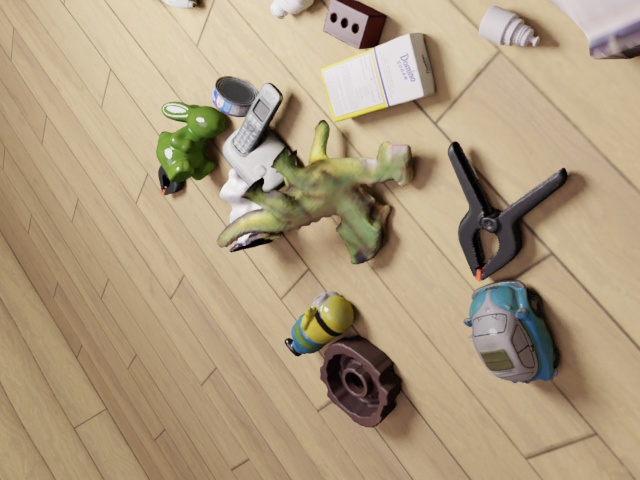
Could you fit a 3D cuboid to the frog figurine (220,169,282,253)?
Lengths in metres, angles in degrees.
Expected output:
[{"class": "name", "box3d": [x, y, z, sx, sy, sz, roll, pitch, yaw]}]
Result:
[{"class": "frog figurine", "box3d": [-0.143, -0.068, 1.058, 0.123, 0.161, 0.135, -9, -12, -28]}]

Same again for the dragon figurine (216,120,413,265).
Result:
[{"class": "dragon figurine", "box3d": [0.003, -0.045, 0.899, 0.403, 0.242, 0.124, -46, 2, 34]}]

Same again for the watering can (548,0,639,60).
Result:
[{"class": "watering can", "box3d": [0.293, -0.297, 0.551, 0.105, 0.223, 0.346, -28, 9, -27]}]
